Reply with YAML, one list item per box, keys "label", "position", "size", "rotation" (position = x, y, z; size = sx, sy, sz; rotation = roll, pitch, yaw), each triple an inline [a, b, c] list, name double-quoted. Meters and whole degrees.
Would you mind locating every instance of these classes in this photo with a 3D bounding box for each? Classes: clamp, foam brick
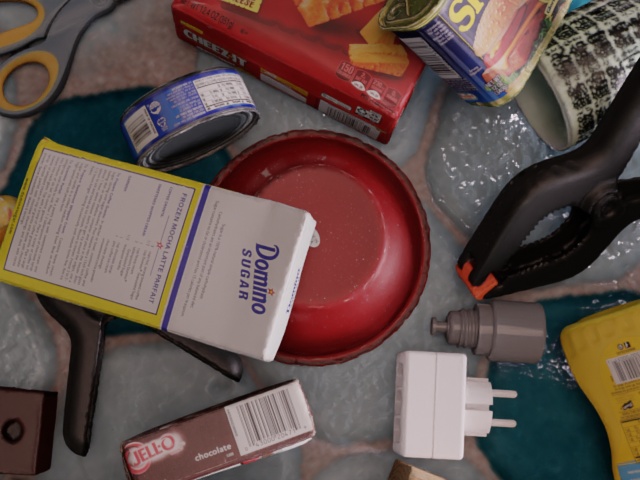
- label: "clamp"
  position: [-0.125, 0.042, 0.691]
  size: [0.120, 0.039, 0.171]
  rotation: [-15, 81, -16]
- label: "clamp"
  position: [0.185, -0.027, 0.691]
  size: [0.210, 0.036, 0.164]
  rotation: [-41, 129, 10]
- label: "foam brick"
  position: [-0.209, 0.117, 0.671]
  size: [0.078, 0.051, 0.053]
  rotation: [4, 82, -2]

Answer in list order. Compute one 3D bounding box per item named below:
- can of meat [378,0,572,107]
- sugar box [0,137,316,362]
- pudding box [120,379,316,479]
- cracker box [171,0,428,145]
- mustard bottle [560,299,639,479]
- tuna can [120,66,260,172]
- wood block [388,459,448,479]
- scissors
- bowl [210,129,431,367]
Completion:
- label: "can of meat"
  position: [0.098, -0.144, 0.652]
  size: [0.083, 0.058, 0.102]
  rotation: [38, 78, -29]
- label: "sugar box"
  position: [-0.099, 0.006, 0.647]
  size: [0.176, 0.048, 0.093]
  rotation: [17, 84, 8]
- label: "pudding box"
  position: [-0.061, 0.120, 0.657]
  size: [0.113, 0.090, 0.039]
  rotation: [-17, 85, -5]
- label: "cracker box"
  position: [0.023, -0.197, 0.711]
  size: [0.164, 0.072, 0.213]
  rotation: [28, 82, 1]
- label: "mustard bottle"
  position: [0.228, 0.130, 0.671]
  size: [0.096, 0.058, 0.191]
  rotation: [-24, 83, 35]
- label: "tuna can"
  position: [-0.084, -0.076, 0.684]
  size: [0.086, 0.086, 0.034]
  rotation: [-25, 83, -5]
- label: "wood block"
  position: [0.130, 0.217, 0.652]
  size: [0.206, 0.090, 0.091]
  rotation: [22, 81, 1]
- label: "scissors"
  position: [-0.152, -0.143, 0.725]
  size: [0.201, 0.016, 0.096]
  rotation: [-13, 85, -4]
- label: "bowl"
  position: [-0.005, 0.001, 0.693]
  size: [0.162, 0.055, 0.162]
  rotation: [0, 82, -2]
